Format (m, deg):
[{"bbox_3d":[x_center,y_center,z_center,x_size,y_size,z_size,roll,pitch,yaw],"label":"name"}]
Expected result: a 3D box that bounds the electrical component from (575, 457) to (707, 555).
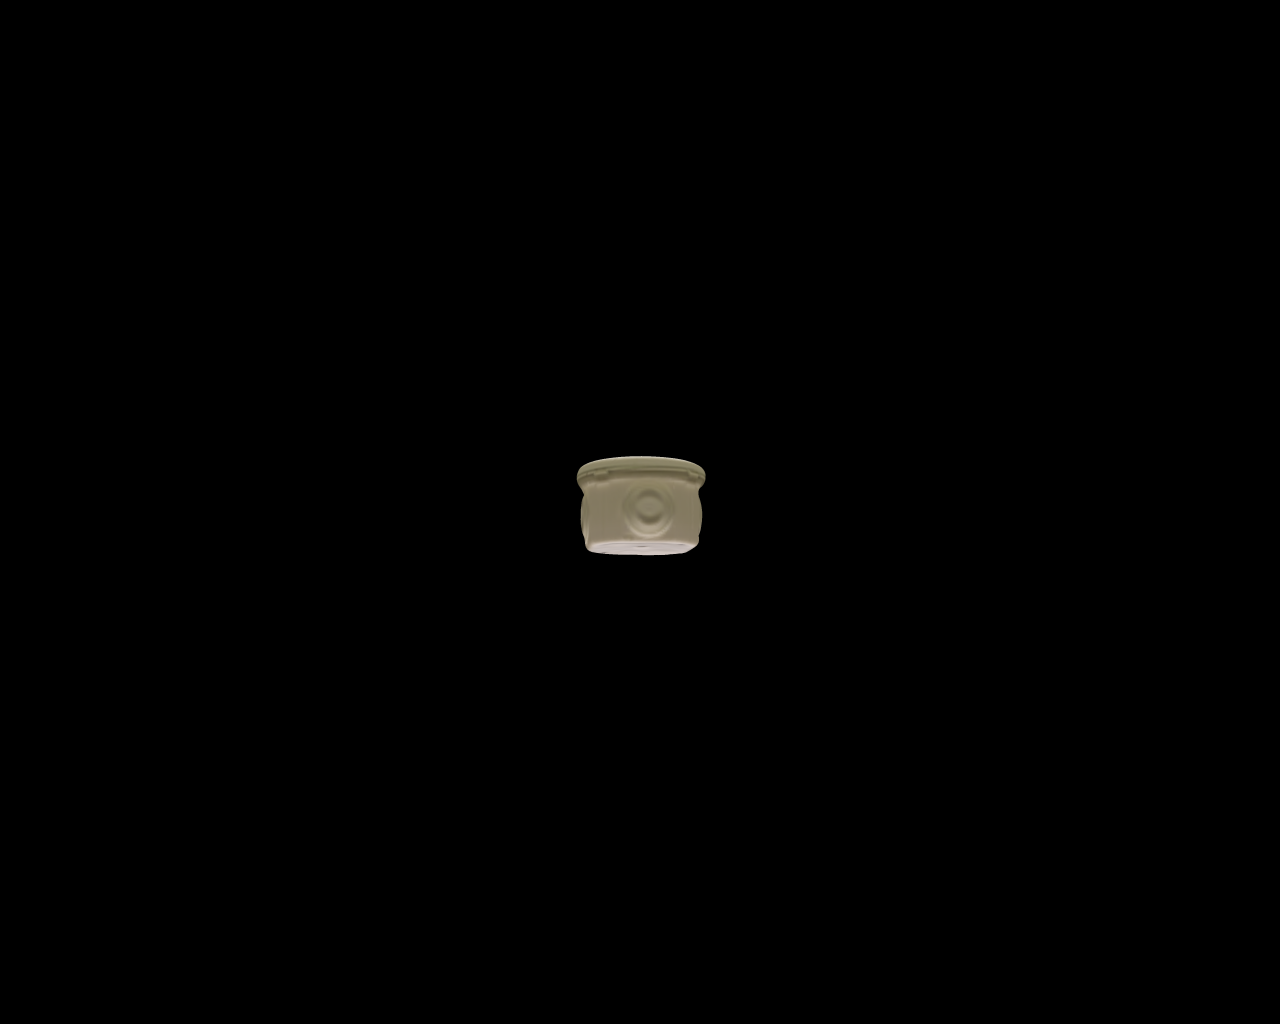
[{"bbox_3d":[0.001,-0.003,0.650,0.080,0.051,0.080,0,-9,0],"label":"electrical component"}]
